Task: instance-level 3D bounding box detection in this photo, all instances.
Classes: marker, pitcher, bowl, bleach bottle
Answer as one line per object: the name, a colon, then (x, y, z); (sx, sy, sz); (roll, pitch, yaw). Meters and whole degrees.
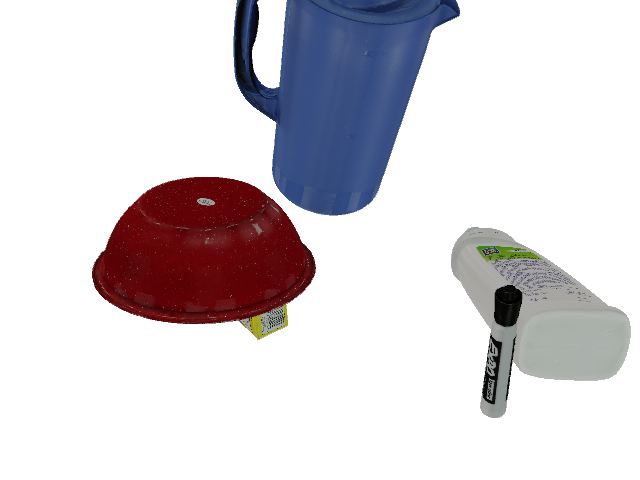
marker: (0.126, 0.078, 0.746); (0.020, 0.121, 0.020); (-1, 40, 0)
pitcher: (0.011, -0.142, 0.967); (0.144, 0.243, 0.149); (-32, 60, -35)
bowl: (-0.083, -0.003, 0.764); (0.162, 0.055, 0.162); (1, 26, -1)
bleach bottle: (0.190, 0.044, 1.001); (0.102, 0.068, 0.251); (3, 20, -11)

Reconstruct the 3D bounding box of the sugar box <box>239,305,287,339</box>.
sugar box: (-0.101, 0.020, 1.144); (0.048, 0.093, 0.176); (-22, 41, -25)
